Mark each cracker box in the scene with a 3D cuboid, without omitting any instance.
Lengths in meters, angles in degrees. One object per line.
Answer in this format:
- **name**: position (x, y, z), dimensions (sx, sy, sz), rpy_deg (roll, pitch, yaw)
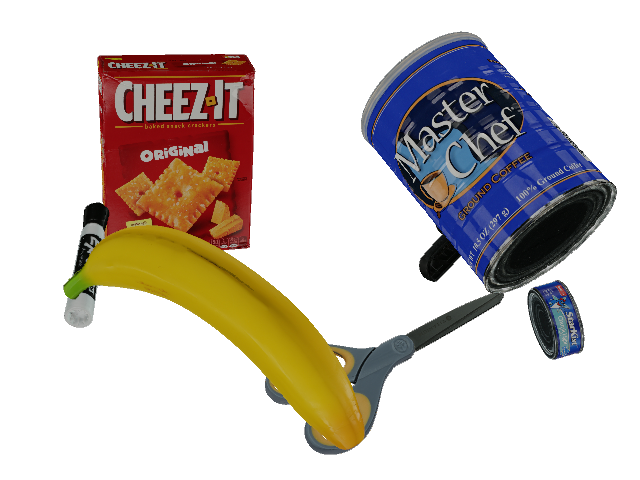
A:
- **cracker box**: position (-0.158, -0.091, 1.170), dimensions (0.164, 0.214, 0.072), rpy_deg (-3, 25, -15)

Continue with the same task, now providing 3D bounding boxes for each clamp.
- **clamp**: position (0.155, -0.014, 0.971), dimensions (0.120, 0.039, 0.171), rpy_deg (-2, 27, 11)

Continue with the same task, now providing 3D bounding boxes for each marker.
- **marker**: position (-0.163, 0.013, 0.751), dimensions (0.020, 0.020, 0.121), rpy_deg (0, 39, -4)

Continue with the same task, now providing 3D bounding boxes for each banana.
- **banana**: position (-0.054, 0.040, 0.581), dimensions (0.198, 0.070, 0.037), rpy_deg (27, 38, 19)

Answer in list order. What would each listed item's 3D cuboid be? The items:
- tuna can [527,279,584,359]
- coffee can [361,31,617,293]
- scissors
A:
- **tuna can**: position (0.264, 0.090, 1.204), dimensions (0.033, 0.086, 0.086), rpy_deg (-15, 1, -5)
- **coffee can**: position (0.107, -0.051, 0.694), dimensions (0.102, 0.140, 0.103), rpy_deg (-29, -26, -16)
- **scissors**: position (0.059, 0.101, 0.808), dimensions (0.201, 0.096, 0.016), rpy_deg (-13, -30, -8)
